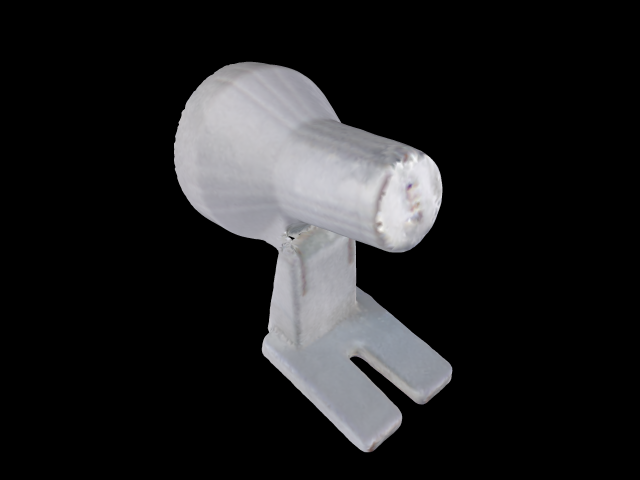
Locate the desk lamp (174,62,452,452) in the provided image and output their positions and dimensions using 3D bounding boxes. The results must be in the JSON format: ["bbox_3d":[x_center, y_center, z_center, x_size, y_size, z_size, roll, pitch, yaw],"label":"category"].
[{"bbox_3d":[0.004,0.001,0.400,0.118,0.214,0.202,-33,53,-29],"label":"desk lamp"}]
